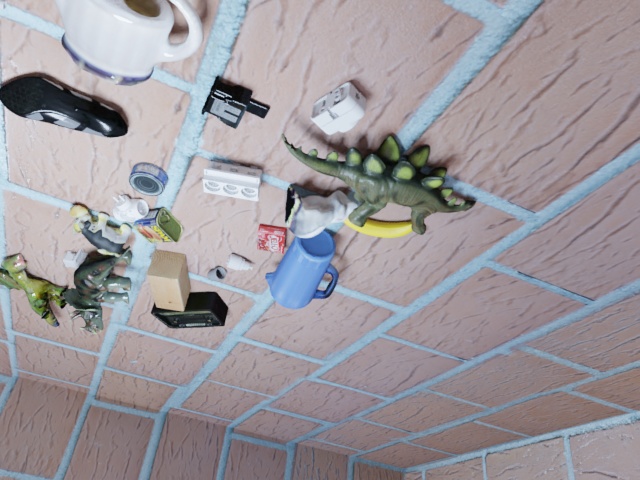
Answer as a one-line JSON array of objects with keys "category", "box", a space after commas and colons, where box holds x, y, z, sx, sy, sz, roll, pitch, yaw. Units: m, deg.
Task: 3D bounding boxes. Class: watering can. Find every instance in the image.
[{"category": "watering can", "box": [-0.361, -0.373, 0.815, 0.346, 0.106, 0.220, 23, 143, -21]}]

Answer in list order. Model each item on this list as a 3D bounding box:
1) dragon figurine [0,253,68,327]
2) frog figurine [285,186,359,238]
[{"category": "dragon figurine", "box": [-1.001, 0.172, 1.759, 0.242, 0.125, 0.402, 33, 140, -3]}, {"category": "frog figurine", "box": [0.004, -0.059, 1.182, 0.159, 0.123, 0.137, 10, 179, -17]}]
